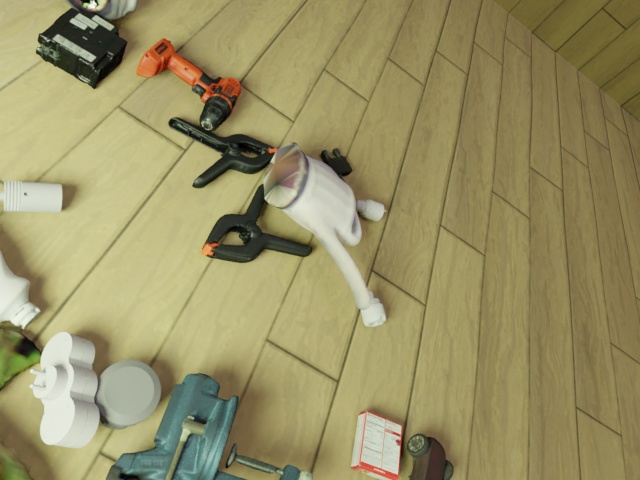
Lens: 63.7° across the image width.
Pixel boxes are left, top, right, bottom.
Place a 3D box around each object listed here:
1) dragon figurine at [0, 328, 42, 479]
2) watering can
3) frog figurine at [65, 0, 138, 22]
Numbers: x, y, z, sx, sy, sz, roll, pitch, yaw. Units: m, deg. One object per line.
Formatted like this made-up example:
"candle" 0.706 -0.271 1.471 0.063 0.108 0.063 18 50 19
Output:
"dragon figurine" -0.379 0.199 0.554 0.406 0.249 0.120 35 -52 -28
"watering can" 0.003 -0.048 0.950 0.222 0.356 0.102 32 -58 -33
"frog figurine" -0.426 -0.487 1.010 0.137 0.121 0.161 5 15 -8
